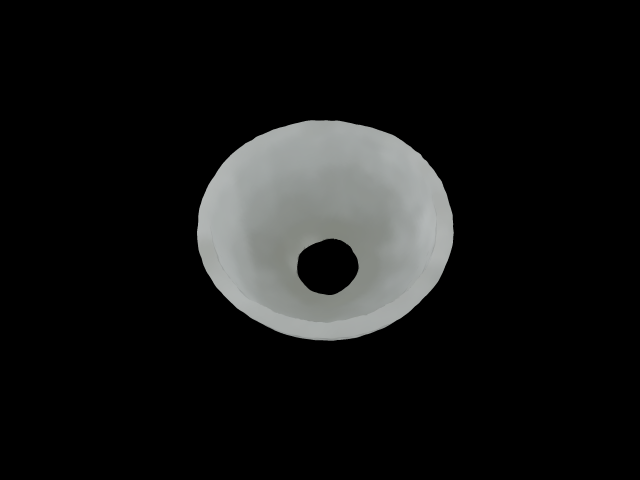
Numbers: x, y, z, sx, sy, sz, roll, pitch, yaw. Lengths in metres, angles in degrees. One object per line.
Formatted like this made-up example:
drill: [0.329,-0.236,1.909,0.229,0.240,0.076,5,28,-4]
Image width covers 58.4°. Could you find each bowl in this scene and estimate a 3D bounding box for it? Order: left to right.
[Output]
bowl: [0.004,0.001,0.400,0.167,0.075,0.167,0,60,0]
